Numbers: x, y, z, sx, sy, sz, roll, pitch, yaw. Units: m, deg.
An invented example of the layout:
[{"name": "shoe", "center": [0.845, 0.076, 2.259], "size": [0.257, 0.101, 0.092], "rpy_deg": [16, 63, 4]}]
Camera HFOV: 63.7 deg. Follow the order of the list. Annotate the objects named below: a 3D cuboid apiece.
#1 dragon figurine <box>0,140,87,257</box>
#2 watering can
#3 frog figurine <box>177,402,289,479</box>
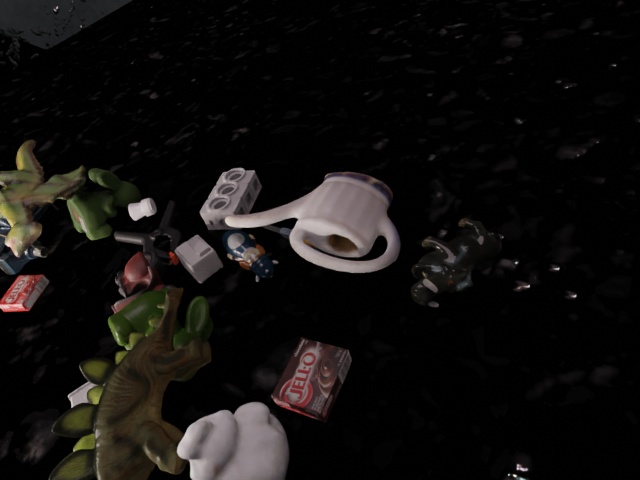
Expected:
[{"name": "dragon figurine", "center": [-0.672, -0.128, 1.232], "size": [0.243, 0.119, 0.421], "rpy_deg": [-3, 48, 3]}, {"name": "watering can", "center": [0.003, -0.052, 1.036], "size": [0.349, 0.101, 0.229], "rpy_deg": [19, 53, 15]}, {"name": "frog figurine", "center": [-0.111, 0.281, 0.697], "size": [0.123, 0.156, 0.140], "rpy_deg": [9, 48, 28]}]
